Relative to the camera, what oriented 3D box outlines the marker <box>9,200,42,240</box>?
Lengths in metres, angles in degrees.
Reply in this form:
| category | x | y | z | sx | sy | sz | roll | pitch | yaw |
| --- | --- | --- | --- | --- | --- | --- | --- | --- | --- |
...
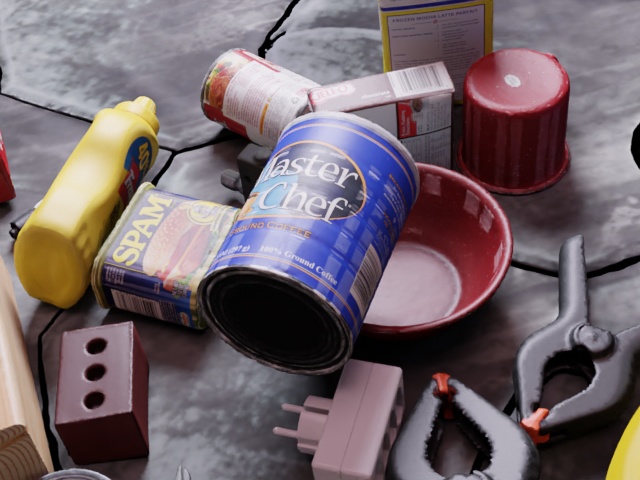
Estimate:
| category | x | y | z | sx | sy | sz | roll | pitch | yaw |
| --- | --- | --- | --- | --- | --- | --- | --- | --- | --- |
| marker | -0.207 | -0.039 | 0.883 | 0.020 | 0.020 | 0.121 | 31 | 58 | 30 |

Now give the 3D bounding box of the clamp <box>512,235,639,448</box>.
| category | x | y | z | sx | sy | sz | roll | pitch | yaw |
| --- | --- | --- | --- | --- | --- | --- | --- | --- | --- |
| clamp | 0.193 | 0.075 | 0.714 | 0.120 | 0.039 | 0.171 | 16 | 56 | 27 |

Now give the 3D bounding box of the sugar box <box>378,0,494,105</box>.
| category | x | y | z | sx | sy | sz | roll | pitch | yaw |
| --- | --- | --- | --- | --- | --- | --- | --- | --- | --- |
| sugar box | 0.093 | -0.186 | 0.869 | 0.093 | 0.176 | 0.048 | -6 | 48 | 3 |

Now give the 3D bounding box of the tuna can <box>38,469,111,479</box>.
| category | x | y | z | sx | sy | sz | roll | pitch | yaw |
| --- | --- | --- | --- | --- | --- | --- | --- | --- | --- |
| tuna can | -0.155 | 0.186 | 0.661 | 0.086 | 0.034 | 0.086 | -4 | 48 | 4 |

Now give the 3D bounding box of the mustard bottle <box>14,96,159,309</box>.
| category | x | y | z | sx | sy | sz | roll | pitch | yaw |
| --- | --- | --- | --- | --- | --- | --- | --- | --- | --- |
| mustard bottle | -0.171 | -0.045 | 0.831 | 0.058 | 0.096 | 0.191 | 19 | 50 | 1 |

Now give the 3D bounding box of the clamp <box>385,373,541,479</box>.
| category | x | y | z | sx | sy | sz | roll | pitch | yaw |
| --- | --- | --- | --- | --- | --- | --- | --- | --- | --- |
| clamp | 0.100 | 0.160 | 0.629 | 0.164 | 0.036 | 0.210 | -6 | 37 | 8 |

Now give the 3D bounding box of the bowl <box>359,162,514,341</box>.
| category | x | y | z | sx | sy | sz | roll | pitch | yaw |
| --- | --- | --- | --- | --- | --- | --- | --- | --- | --- |
| bowl | 0.057 | 0.018 | 0.771 | 0.162 | 0.055 | 0.162 | -4 | 48 | 4 |

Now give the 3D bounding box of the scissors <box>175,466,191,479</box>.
| category | x | y | z | sx | sy | sz | roll | pitch | yaw |
| --- | --- | --- | --- | --- | --- | --- | --- | --- | --- |
| scissors | -0.068 | 0.227 | 0.625 | 0.096 | 0.016 | 0.201 | 7 | 49 | 12 |

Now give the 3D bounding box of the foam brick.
| category | x | y | z | sx | sy | sz | roll | pitch | yaw |
| --- | --- | --- | --- | --- | --- | --- | --- | --- | --- |
| foam brick | -0.146 | 0.104 | 0.723 | 0.053 | 0.051 | 0.078 | -9 | 48 | 0 |

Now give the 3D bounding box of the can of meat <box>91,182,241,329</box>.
| category | x | y | z | sx | sy | sz | roll | pitch | yaw |
| --- | --- | --- | --- | --- | --- | --- | --- | --- | --- |
| can of meat | -0.109 | 0.013 | 0.798 | 0.084 | 0.057 | 0.102 | 14 | 52 | 15 |

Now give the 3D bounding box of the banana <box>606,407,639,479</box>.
| category | x | y | z | sx | sy | sz | roll | pitch | yaw |
| --- | --- | --- | --- | --- | --- | --- | --- | --- | --- |
| banana | 0.209 | 0.123 | 0.645 | 0.037 | 0.070 | 0.197 | 44 | 51 | 3 |

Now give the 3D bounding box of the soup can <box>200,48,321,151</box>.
| category | x | y | z | sx | sy | sz | roll | pitch | yaw |
| --- | --- | --- | --- | --- | --- | --- | --- | --- | --- |
| soup can | -0.041 | -0.112 | 0.894 | 0.102 | 0.068 | 0.068 | 29 | 58 | 29 |

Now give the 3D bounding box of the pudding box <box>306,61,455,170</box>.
| category | x | y | z | sx | sy | sz | roll | pitch | yaw |
| --- | --- | --- | --- | --- | --- | --- | --- | --- | --- |
| pudding box | 0.049 | -0.086 | 0.844 | 0.113 | 0.090 | 0.039 | -11 | 49 | -3 |

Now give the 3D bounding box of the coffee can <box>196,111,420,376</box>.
| category | x | y | z | sx | sy | sz | roll | pitch | yaw |
| --- | --- | --- | --- | --- | --- | --- | --- | --- | --- |
| coffee can | -0.005 | 0.001 | 0.687 | 0.103 | 0.103 | 0.140 | 12 | 51 | 18 |

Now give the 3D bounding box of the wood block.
| category | x | y | z | sx | sy | sz | roll | pitch | yaw |
| --- | --- | --- | --- | --- | --- | --- | --- | --- | --- |
| wood block | -0.252 | 0.083 | 0.731 | 0.090 | 0.090 | 0.206 | -18 | 48 | -10 |

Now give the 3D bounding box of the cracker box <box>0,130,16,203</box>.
| category | x | y | z | sx | sy | sz | roll | pitch | yaw |
| --- | --- | --- | --- | --- | --- | --- | --- | --- | --- |
| cracker box | -0.366 | -0.099 | 0.924 | 0.164 | 0.072 | 0.214 | -20 | 49 | -9 |

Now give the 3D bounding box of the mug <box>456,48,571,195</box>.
| category | x | y | z | sx | sy | sz | roll | pitch | yaw |
| --- | --- | --- | --- | --- | --- | --- | --- | --- | --- |
| mug | 0.161 | -0.104 | 0.850 | 0.093 | 0.081 | 0.117 | 27 | 56 | 28 |
